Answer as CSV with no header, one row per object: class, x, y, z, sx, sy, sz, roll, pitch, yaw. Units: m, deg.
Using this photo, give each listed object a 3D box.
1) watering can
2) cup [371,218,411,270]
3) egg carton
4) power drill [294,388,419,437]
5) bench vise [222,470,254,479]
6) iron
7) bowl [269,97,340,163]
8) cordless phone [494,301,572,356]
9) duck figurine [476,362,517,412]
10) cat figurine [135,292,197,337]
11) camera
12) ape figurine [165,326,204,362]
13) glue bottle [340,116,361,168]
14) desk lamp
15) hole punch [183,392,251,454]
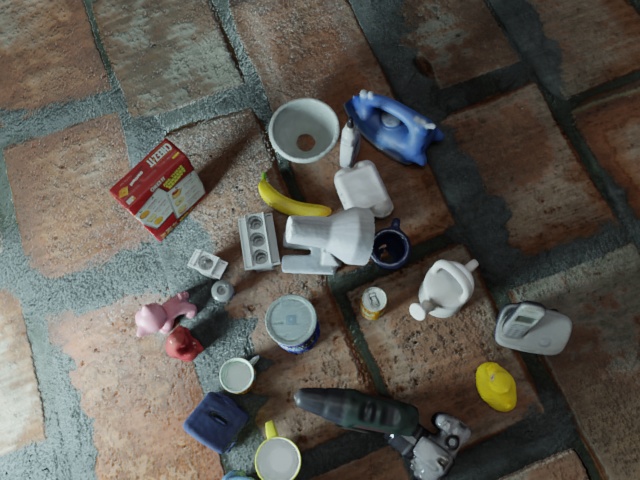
watering can,0.259,0.100,1.174,0.100,0.194,0.173,26,75,11
cup,0.153,0.017,1.258,0.091,0.095,0.118,12,73,7
egg carton,0.098,-0.107,1.314,0.107,0.069,0.150,-22,73,-4
power drill,0.069,0.329,1.101,0.229,0.208,0.075,9,73,5
bench vise,-0.130,0.525,1.041,0.121,0.220,0.207,-40,75,-10
iron,0.161,-0.286,1.331,0.258,0.141,0.119,32,76,12
bowl,-0.035,-0.249,1.362,0.167,0.075,0.167,-1,72,2
cordless phone,0.440,0.169,1.149,0.147,0.185,0.094,8,73,5
duck figurine,0.365,0.296,1.164,0.077,0.086,0.104,-22,72,-5
cat figurine,-0.337,0.154,1.222,0.128,0.118,0.067,-36,74,-9
camera,0.206,0.393,1.131,0.136,0.101,0.143,35,77,13
ape figurine,-0.295,0.218,1.214,0.076,0.092,0.078,-8,72,0
glue bottle,0.068,-0.231,1.300,0.037,0.173,0.078,15,73,8
desk lamp,0.011,0.004,1.206,0.203,0.213,0.118,0,72,3
hole punch,-0.209,0.368,1.162,0.108,0.091,0.101,29,76,11
